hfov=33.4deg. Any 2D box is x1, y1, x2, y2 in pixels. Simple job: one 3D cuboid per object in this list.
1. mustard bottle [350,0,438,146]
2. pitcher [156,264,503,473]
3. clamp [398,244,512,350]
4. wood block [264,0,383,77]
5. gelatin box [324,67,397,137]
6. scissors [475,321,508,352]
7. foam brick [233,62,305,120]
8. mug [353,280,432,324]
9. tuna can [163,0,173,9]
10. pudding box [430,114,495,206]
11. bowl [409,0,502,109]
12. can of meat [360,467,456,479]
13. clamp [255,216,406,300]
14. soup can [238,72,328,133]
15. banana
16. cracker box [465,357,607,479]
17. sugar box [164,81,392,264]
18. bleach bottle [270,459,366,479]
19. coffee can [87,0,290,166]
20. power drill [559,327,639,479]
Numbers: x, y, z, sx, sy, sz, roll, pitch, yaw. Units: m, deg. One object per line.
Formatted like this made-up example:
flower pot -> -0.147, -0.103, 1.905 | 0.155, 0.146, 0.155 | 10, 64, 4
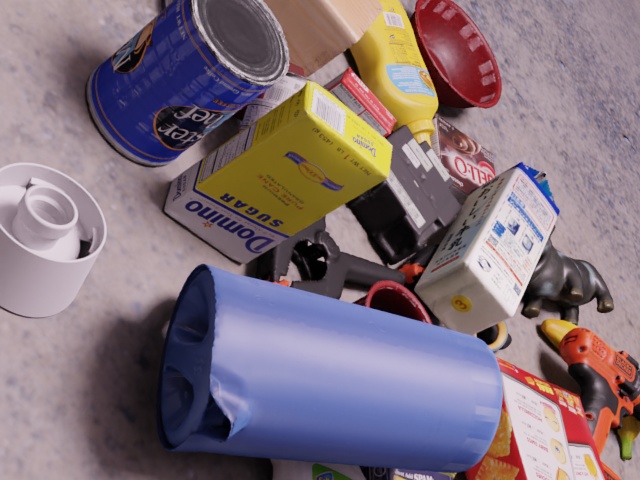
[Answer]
mustard bottle -> 0.086, -0.183, 1.204 | 0.096, 0.058, 0.192 | -1, 66, -49
pitcher -> 0.006, 0.099, 0.800 | 0.242, 0.145, 0.149 | 13, 68, -21
clamp -> 0.145, 0.040, 1.134 | 0.171, 0.039, 0.120 | 28, 46, -41
wood block -> -0.041, -0.280, 1.099 | 0.206, 0.090, 0.090 | 50, 39, -13
gelatin box -> 0.019, -0.117, 1.053 | 0.073, 0.089, 0.030 | 46, 36, -18
scissors -> 0.127, 0.097, 1.072 | 0.201, 0.016, 0.096 | 31, 69, -33
foam brick -> -0.058, -0.145, 1.016 | 0.078, 0.051, 0.053 | 22, 51, -39
mug -> 0.035, 0.089, 0.935 | 0.117, 0.082, 0.093 | 25, 48, -38
tuna can -> -0.108, -0.215, 1.021 | 0.086, 0.034, 0.086 | 29, 46, -35
pudding box -> 0.160, -0.080, 1.235 | 0.113, 0.039, 0.090 | 26, 47, -37
bowl -> 0.152, -0.221, 1.311 | 0.161, 0.055, 0.162 | 28, 46, -35
can of meat -> 0.072, 0.232, 0.901 | 0.102, 0.058, 0.084 | 25, 51, -37
clamp -> -0.006, 0.001, 0.986 | 0.164, 0.036, 0.209 | 59, 32, 2
soup can -> -0.039, -0.094, 0.950 | 0.068, 0.069, 0.102 | 21, 86, -40
banana -> 0.332, 0.163, 1.269 | 0.198, 0.037, 0.069 | 56, 36, -5
cracker box -> 0.210, 0.235, 1.026 | 0.164, 0.072, 0.214 | 27, 40, -40
sugar box -> -0.037, -0.049, 0.868 | 0.093, 0.177, 0.048 | 36, 40, -27
bleach bottle -> 0.011, 0.232, 0.825 | 0.102, 0.068, 0.251 | 22, 48, -36
coffee can -> -0.109, -0.137, 0.874 | 0.102, 0.141, 0.103 | 29, 46, -35
power drill -> 0.325, 0.214, 1.186 | 0.184, 0.057, 0.187 | 37, 49, -21
